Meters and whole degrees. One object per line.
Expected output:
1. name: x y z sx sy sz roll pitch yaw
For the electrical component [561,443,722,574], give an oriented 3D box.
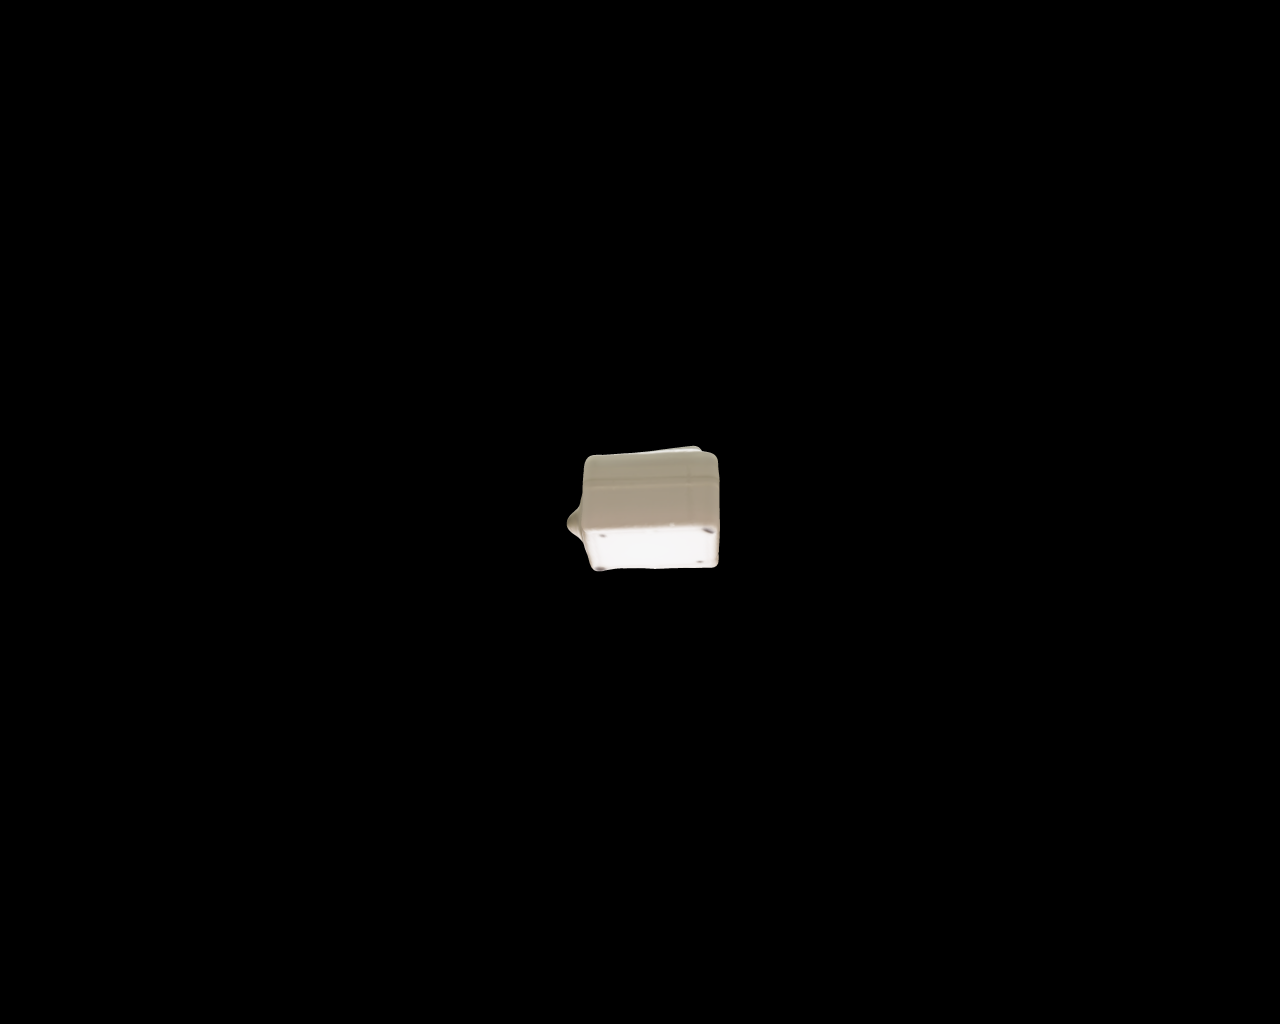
1. electrical component: 0.001 -0.003 0.650 0.096 0.061 0.061 -1 -28 2
